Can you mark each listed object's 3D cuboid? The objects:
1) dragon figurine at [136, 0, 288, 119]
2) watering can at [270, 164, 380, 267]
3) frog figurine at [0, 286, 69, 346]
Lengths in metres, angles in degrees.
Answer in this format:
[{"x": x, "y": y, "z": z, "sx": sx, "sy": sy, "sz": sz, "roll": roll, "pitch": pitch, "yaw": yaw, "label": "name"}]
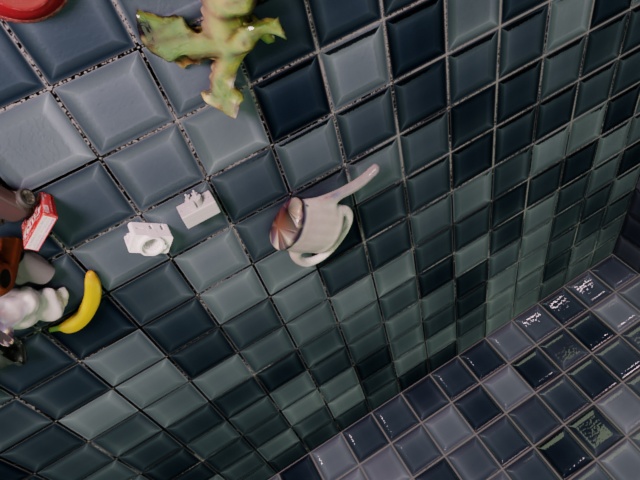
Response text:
[{"x": -0.199, "y": -0.391, "z": 0.899, "sx": 0.243, "sy": 0.125, "sz": 0.401, "roll": -25, "pitch": -43, "yaw": -4, "label": "dragon figurine"}, {"x": 0.004, "y": -0.067, "z": 1.340, "sx": 0.224, "sy": 0.342, "sz": 0.106, "roll": 6, "pitch": 33, "yaw": -40, "label": "watering can"}, {"x": -0.616, "y": 0.138, "z": 1.089, "sx": 0.162, "sy": 0.123, "sz": 0.134, "roll": -49, "pitch": -2, "yaw": -41, "label": "frog figurine"}]
